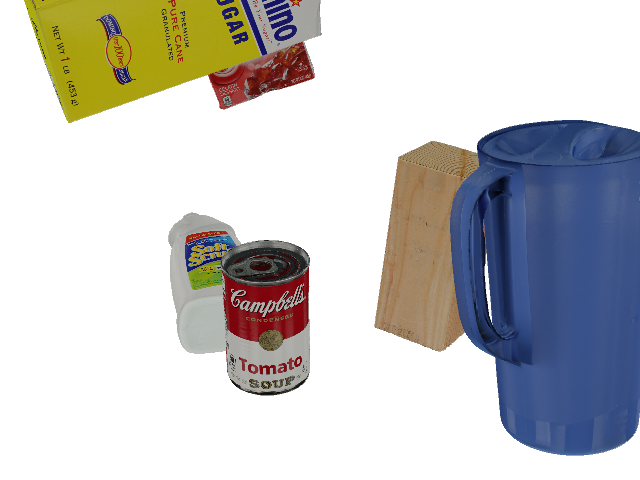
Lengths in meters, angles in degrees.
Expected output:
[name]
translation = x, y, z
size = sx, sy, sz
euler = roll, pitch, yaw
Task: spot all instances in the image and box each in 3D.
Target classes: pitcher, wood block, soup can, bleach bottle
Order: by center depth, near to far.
[pitcher]
translation = 0.180, 0.038, 0.807
size = 0.149, 0.243, 0.145
euler = 0, 19, 12
[soup can]
translation = -0.042, 0.060, 0.828
size = 0.068, 0.102, 0.068
euler = 0, 27, 0
[bleach bottle]
translation = -0.128, 0.032, 1.181
size = 0.102, 0.068, 0.251
euler = -5, 26, -16
[wood block]
translation = 0.131, 0.006, 1.195
size = 0.090, 0.206, 0.090
euler = 19, 26, 27

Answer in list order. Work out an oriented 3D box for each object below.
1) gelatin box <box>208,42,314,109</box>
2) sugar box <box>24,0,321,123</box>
[gelatin box]
translation = -0.058, -0.163, 0.927
size = 0.089, 0.073, 0.030
euler = -18, 24, 5
[sugar box]
translation = -0.085, -0.143, 0.652
size = 0.176, 0.048, 0.093
euler = -20, -35, -13
